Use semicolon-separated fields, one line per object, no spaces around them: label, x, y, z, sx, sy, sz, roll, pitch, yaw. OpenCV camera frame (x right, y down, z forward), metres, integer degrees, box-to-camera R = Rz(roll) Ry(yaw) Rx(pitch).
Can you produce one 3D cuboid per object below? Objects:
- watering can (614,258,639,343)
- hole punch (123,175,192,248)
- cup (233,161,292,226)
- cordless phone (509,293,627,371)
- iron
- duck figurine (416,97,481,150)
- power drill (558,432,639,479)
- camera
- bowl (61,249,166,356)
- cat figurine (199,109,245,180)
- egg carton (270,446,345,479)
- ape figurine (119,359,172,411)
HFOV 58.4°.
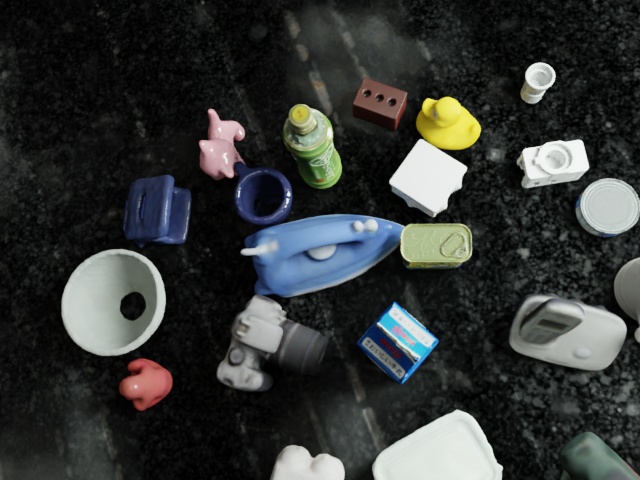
watering can;0.476;0.064;0.761;0.100;0.194;0.173;11;80;10
hole punch;-0.273;-0.046;0.932;0.101;0.091;0.109;1;78;8
cup;-0.091;-0.069;0.912;0.092;0.095;0.117;-39;76;-2
cordless phone;0.343;0.120;0.771;0.147;0.185;0.094;11;80;10
iron;0.008;0.003;0.860;0.258;0.141;0.118;-15;77;4
duck figurine;0.204;-0.192;0.905;0.104;0.086;0.077;25;82;12
power drill;0.382;0.338;0.708;0.075;0.208;0.229;-41;76;-2
camera;-0.068;0.167;0.856;0.136;0.101;0.143;19;81;11
bowl;-0.316;0.102;0.915;0.167;0.075;0.167;-1;78;7
cat figurine;-0.164;-0.149;0.926;0.067;0.118;0.128;-9;77;6
egg carton;-0.028;0.379;0.823;0.107;0.069;0.150;11;80;10
ape figurine;-0.273;0.222;0.875;0.076;0.092;0.078;4;79;8
